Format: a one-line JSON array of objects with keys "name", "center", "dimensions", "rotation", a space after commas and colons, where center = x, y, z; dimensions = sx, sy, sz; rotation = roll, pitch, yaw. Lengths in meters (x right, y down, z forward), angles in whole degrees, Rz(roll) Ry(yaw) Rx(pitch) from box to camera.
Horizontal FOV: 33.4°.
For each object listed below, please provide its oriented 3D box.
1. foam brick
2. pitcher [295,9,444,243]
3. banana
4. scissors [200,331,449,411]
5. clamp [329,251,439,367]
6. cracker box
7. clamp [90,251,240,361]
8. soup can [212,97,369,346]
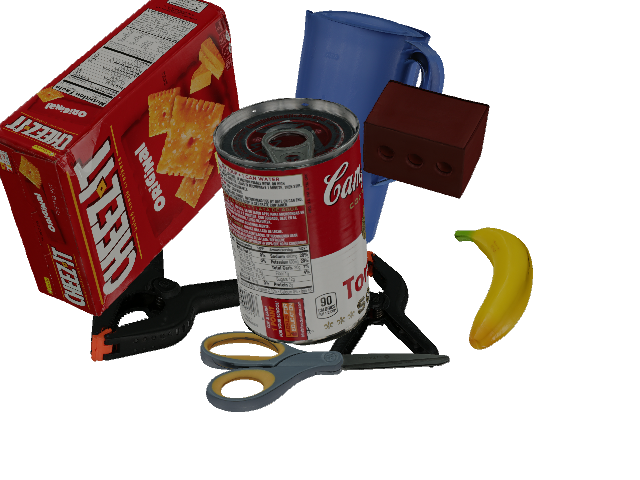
[{"name": "foam brick", "center": [0.076, -0.074, 0.777], "dimensions": [0.078, 0.051, 0.053], "rotation": [17, -39, 16]}, {"name": "pitcher", "center": [0.036, -0.117, 1.139], "dimensions": [0.145, 0.243, 0.149], "rotation": [9, 17, -6]}, {"name": "banana", "center": [0.171, 0.038, 1.021], "dimensions": [0.070, 0.037, 0.197], "rotation": [-25, 25, 16]}, {"name": "scissors", "center": [-0.003, 0.109, 0.848], "dimensions": [0.202, 0.016, 0.096], "rotation": [7, 35, 11]}, {"name": "clamp", "center": [0.072, 0.081, 1.194], "dimensions": [0.120, 0.171, 0.039], "rotation": [7, -43, 0]}, {"name": "cracker box", "center": [-0.147, -0.071, 0.844], "dimensions": [0.072, 0.164, 0.213], "rotation": [20, 49, 23]}, {"name": "clamp", "center": [-0.157, 0.050, 1.028], "dimensions": [0.165, 0.036, 0.209], "rotation": [26, 35, 25]}, {"name": "soup can", "center": [-0.012, -0.008, 0.516], "dimensions": [0.068, 0.102, 0.068], "rotation": [-4, 32, 2]}]
